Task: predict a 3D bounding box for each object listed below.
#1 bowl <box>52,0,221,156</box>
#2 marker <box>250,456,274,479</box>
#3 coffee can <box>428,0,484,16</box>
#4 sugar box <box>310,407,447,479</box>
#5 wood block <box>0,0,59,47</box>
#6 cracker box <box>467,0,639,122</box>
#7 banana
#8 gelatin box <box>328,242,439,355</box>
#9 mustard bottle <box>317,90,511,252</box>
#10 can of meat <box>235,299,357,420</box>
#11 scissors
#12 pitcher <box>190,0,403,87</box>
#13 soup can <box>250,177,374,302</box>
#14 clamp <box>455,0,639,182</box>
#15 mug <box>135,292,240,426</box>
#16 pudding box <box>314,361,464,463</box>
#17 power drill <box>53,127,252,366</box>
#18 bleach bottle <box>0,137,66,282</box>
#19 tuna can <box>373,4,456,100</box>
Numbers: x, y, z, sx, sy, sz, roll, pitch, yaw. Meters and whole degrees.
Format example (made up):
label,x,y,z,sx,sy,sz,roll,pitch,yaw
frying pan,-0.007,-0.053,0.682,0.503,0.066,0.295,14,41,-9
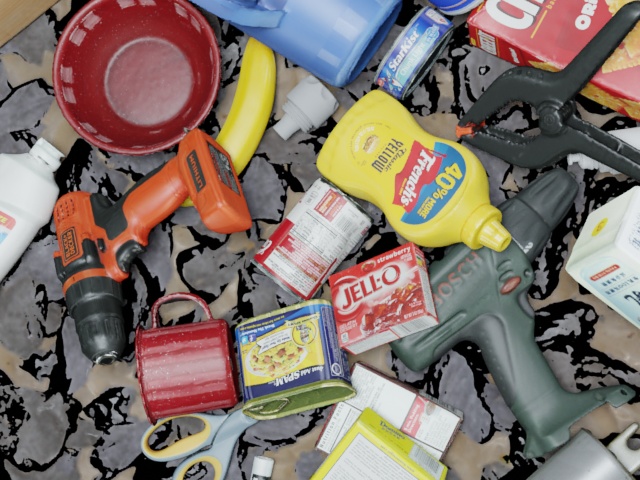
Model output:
label,x,y,z,sx,sy,sz,roll,pitch,yaw
bowl,-0.169,-0.156,1.017,0.162,0.055,0.162,0,85,5
marker,-0.064,0.263,0.992,0.020,0.020,0.121,11,87,5
coffee can,0.090,-0.278,0.944,0.140,0.103,0.103,26,87,-31
sugar box,0.024,0.245,0.949,0.093,0.048,0.176,38,111,6
wood block,-0.300,-0.264,1.019,0.206,0.091,0.090,-38,84,1
cracker box,0.265,-0.213,0.965,0.214,0.072,0.164,29,88,14
banana,-0.089,-0.104,1.015,0.069,0.037,0.198,35,89,7
gelatin box,0.054,0.052,0.941,0.089,0.030,0.073,-23,56,23
mustard bottle,0.092,-0.049,0.953,0.192,0.058,0.096,39,90,28
can of meat,-0.025,0.109,0.966,0.102,0.057,0.084,-18,65,17
scissors,-0.068,0.185,1.001,0.202,0.016,0.096,-14,86,3
pitcher,-0.053,-0.243,0.972,0.243,0.145,0.149,35,83,3
soup can,-0.006,0.001,0.984,0.068,0.068,0.102,39,89,7
clamp,0.211,-0.121,0.932,0.210,0.036,0.164,4,114,39
mug,-0.121,0.106,0.976,0.081,0.093,0.117,-9,85,-1
pudding box,0.063,0.175,0.979,0.113,0.039,0.090,26,90,9
power drill,-0.155,0.000,0.955,0.188,0.057,0.184,-30,56,15
bleach bottle,-0.340,0.003,1.016,0.102,0.068,0.251,39,87,6
tuna can,0.087,-0.171,0.981,0.034,0.086,0.086,37,89,4
